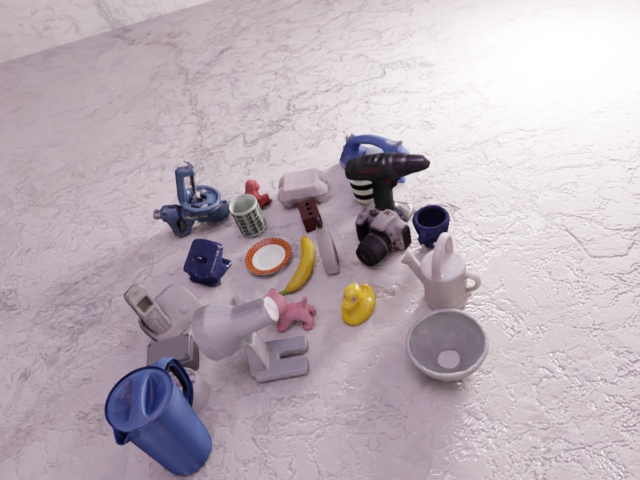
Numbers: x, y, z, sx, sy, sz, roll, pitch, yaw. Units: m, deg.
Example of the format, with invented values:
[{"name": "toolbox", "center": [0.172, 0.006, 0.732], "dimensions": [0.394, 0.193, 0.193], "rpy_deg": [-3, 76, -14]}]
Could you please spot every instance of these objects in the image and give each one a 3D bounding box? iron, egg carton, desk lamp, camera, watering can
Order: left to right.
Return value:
[{"name": "desk lamp", "center": [-0.147, 0.209, 1.241], "dimensions": [0.203, 0.214, 0.118], "rpy_deg": [-12, 45, 7]}, {"name": "egg carton", "center": [-0.049, -0.151, 1.661], "dimensions": [0.150, 0.069, 0.107], "rpy_deg": [-10, 45, 9]}, {"name": "iron", "center": [0.146, -0.250, 1.641], "dimensions": [0.257, 0.142, 0.119], "rpy_deg": [19, 56, 32]}, {"name": "camera", "center": [0.138, -0.011, 1.442], "dimensions": [0.142, 0.101, 0.137], "rpy_deg": [25, 59, 35]}, {"name": "watering can", "center": [0.264, 0.065, 1.260], "dimensions": [0.172, 0.194, 0.101], "rpy_deg": [-4, 46, 15]}]

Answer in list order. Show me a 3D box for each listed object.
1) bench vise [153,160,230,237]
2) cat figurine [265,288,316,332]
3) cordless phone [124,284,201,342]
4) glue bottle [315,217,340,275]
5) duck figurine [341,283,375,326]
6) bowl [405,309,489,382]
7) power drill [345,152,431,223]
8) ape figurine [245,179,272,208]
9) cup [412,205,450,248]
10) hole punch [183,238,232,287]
[{"name": "bench vise", "center": [-0.379, -0.112, 1.622], "dimensions": [0.207, 0.220, 0.121], "rpy_deg": [-31, 46, -12]}, {"name": "cat figurine", "center": [-0.083, 0.157, 1.338], "dimensions": [0.127, 0.118, 0.067], "rpy_deg": [-9, 45, 10]}, {"name": "cordless phone", "center": [-0.386, 0.153, 1.393], "dimensions": [0.093, 0.185, 0.148], "rpy_deg": [16, 54, 30]}, {"name": "glue bottle", "center": [0.013, 0.005, 1.415], "dimensions": [0.037, 0.173, 0.078], "rpy_deg": [-11, 45, 8]}, {"name": "duck figurine", "center": [0.083, 0.135, 1.329], "dimensions": [0.077, 0.086, 0.105], "rpy_deg": [17, 55, 31]}, {"name": "bowl", "center": [0.265, 0.229, 1.187], "dimensions": [0.167, 0.075, 0.167], "rpy_deg": [-9, 45, 10]}, {"name": "power drill", "center": [0.183, -0.142, 1.477], "dimensions": [0.228, 0.209, 0.076], "rpy_deg": [8, 50, 24]}, {"name": "ape figurine", "center": [-0.191, -0.139, 1.678], "dimensions": [0.076, 0.092, 0.077], "rpy_deg": [-29, 45, -10]}, {"name": "cup", "center": [0.272, -0.015, 1.406], "dimensions": [0.091, 0.095, 0.118], "rpy_deg": [13, 52, 28]}, {"name": "hole punch", "center": [-0.304, 0.060, 1.523], "dimensions": [0.108, 0.091, 0.101], "rpy_deg": [10, 51, 26]}]
